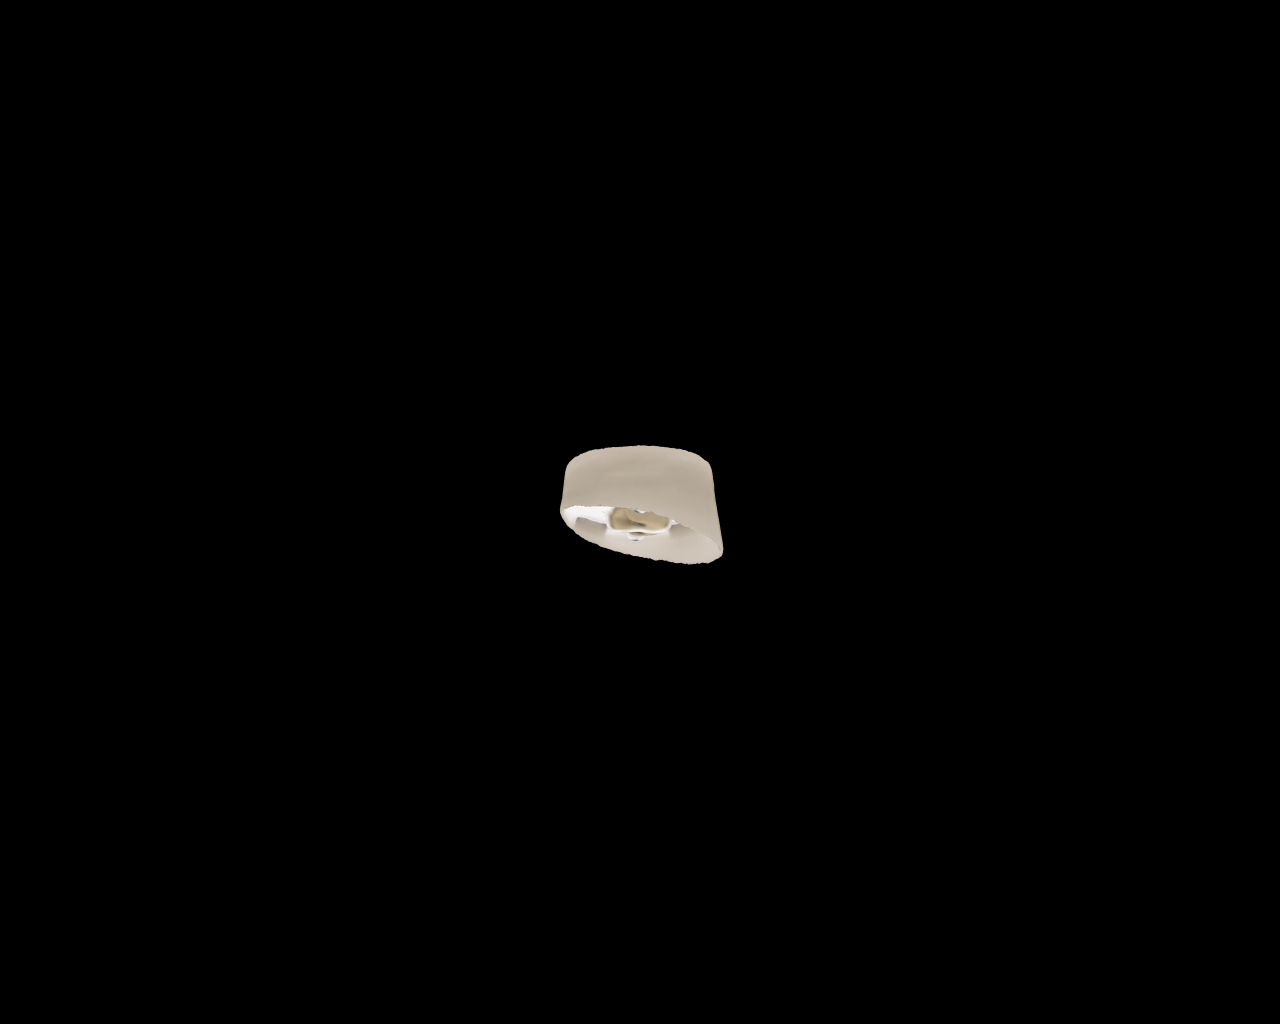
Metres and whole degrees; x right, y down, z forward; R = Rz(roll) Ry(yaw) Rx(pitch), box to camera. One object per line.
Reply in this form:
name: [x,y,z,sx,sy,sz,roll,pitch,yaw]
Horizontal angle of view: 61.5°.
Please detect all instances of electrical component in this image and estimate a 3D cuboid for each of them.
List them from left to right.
electrical component: [0.001,-0.003,0.650,0.099,0.064,0.099,0,-18,0]
